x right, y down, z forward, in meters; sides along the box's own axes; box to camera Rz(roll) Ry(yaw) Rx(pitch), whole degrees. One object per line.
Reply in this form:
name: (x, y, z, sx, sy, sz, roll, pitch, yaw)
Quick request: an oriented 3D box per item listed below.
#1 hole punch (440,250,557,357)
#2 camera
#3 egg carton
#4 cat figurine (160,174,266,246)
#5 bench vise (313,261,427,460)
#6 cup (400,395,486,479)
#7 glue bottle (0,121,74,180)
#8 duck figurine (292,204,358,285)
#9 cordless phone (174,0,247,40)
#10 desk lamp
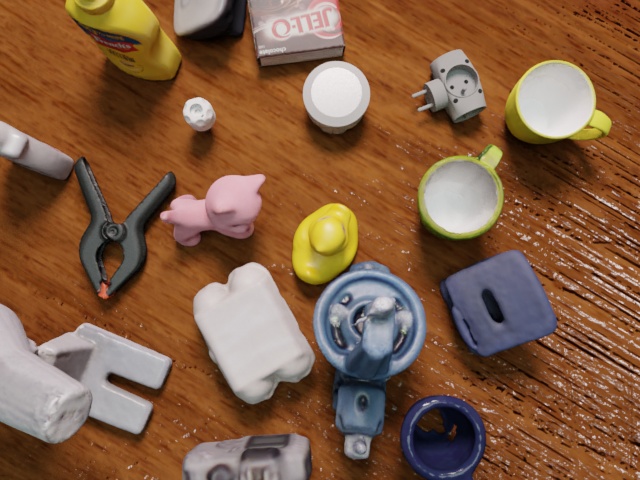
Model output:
hole punch: (0.203, 0.076, 0.662, 0.101, 0.091, 0.109, -25, 86, -2)
camera: (-0.077, 0.298, 0.639, 0.143, 0.101, 0.137, -5, 85, 0)
egg carton: (-0.080, 0.109, 0.670, 0.107, 0.069, 0.150, -30, 86, -2)
cat figurine: (-0.119, -0.036, 0.658, 0.128, 0.117, 0.067, -11, 85, -1)
bench vise: (0.061, 0.123, 0.594, 0.121, 0.219, 0.207, -12, 85, -1)
cup: (0.138, 0.227, 0.648, 0.091, 0.095, 0.118, -28, 86, -2)
glue bottle: (-0.345, -0.108, 0.636, 0.078, 0.173, 0.037, 22, 86, 2)
duck figurine: (0.006, 0.002, 0.671, 0.077, 0.086, 0.104, 29, 86, 3)
cordless phone: (-0.136, -0.324, 0.648, 0.094, 0.185, 0.148, 2, 85, 1)
desk lamp: (-0.287, 0.139, 0.595, 0.203, 0.213, 0.118, 21, 86, 2)
